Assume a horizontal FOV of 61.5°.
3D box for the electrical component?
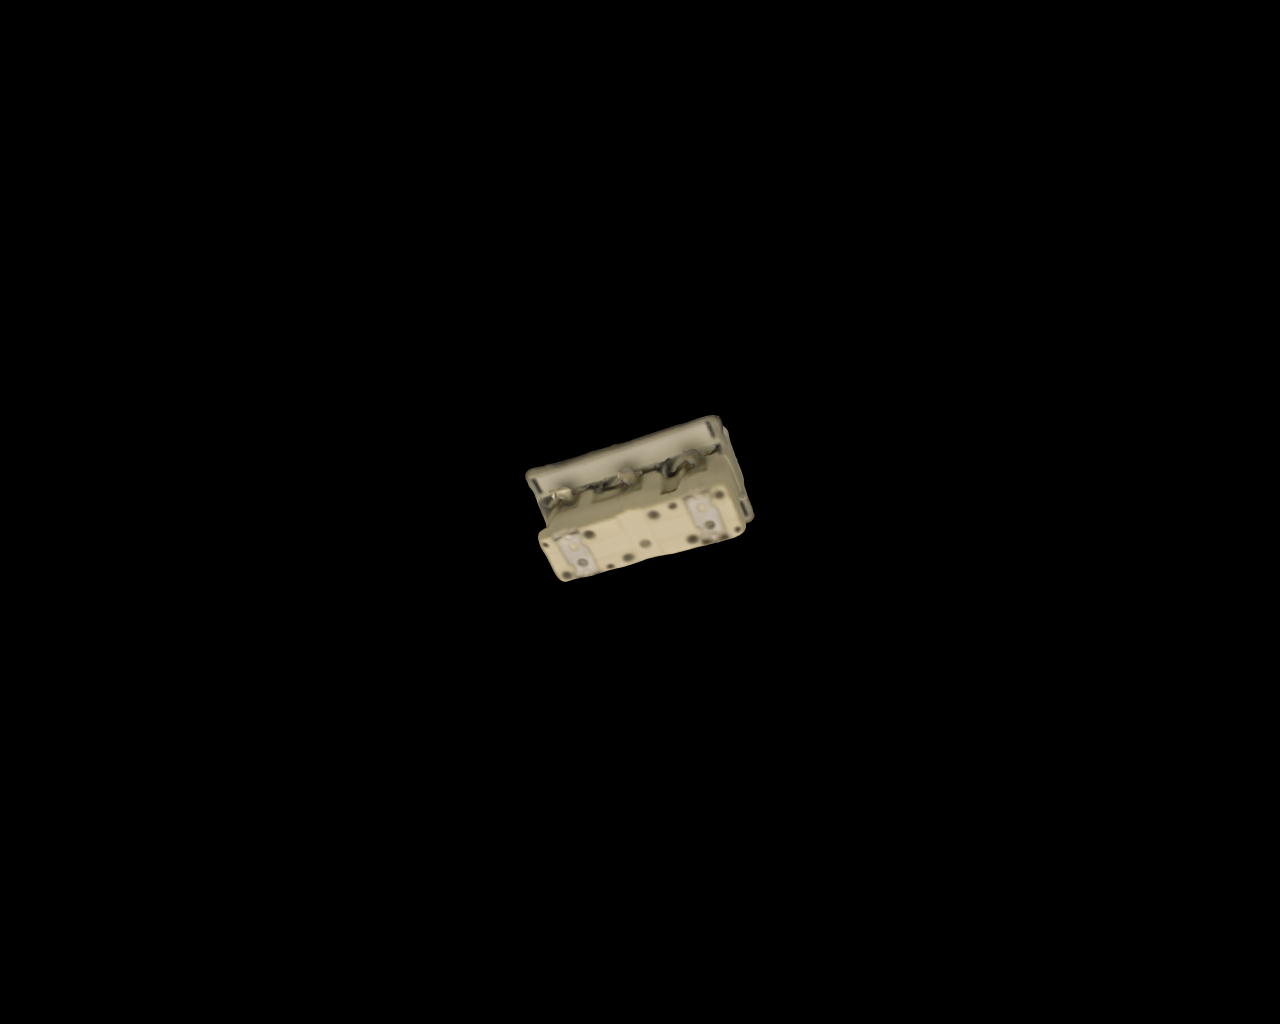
[{"bbox_3d":[0.001,-0.003,0.650,0.121,0.078,0.063,-15,36,11],"label":"electrical component"}]
